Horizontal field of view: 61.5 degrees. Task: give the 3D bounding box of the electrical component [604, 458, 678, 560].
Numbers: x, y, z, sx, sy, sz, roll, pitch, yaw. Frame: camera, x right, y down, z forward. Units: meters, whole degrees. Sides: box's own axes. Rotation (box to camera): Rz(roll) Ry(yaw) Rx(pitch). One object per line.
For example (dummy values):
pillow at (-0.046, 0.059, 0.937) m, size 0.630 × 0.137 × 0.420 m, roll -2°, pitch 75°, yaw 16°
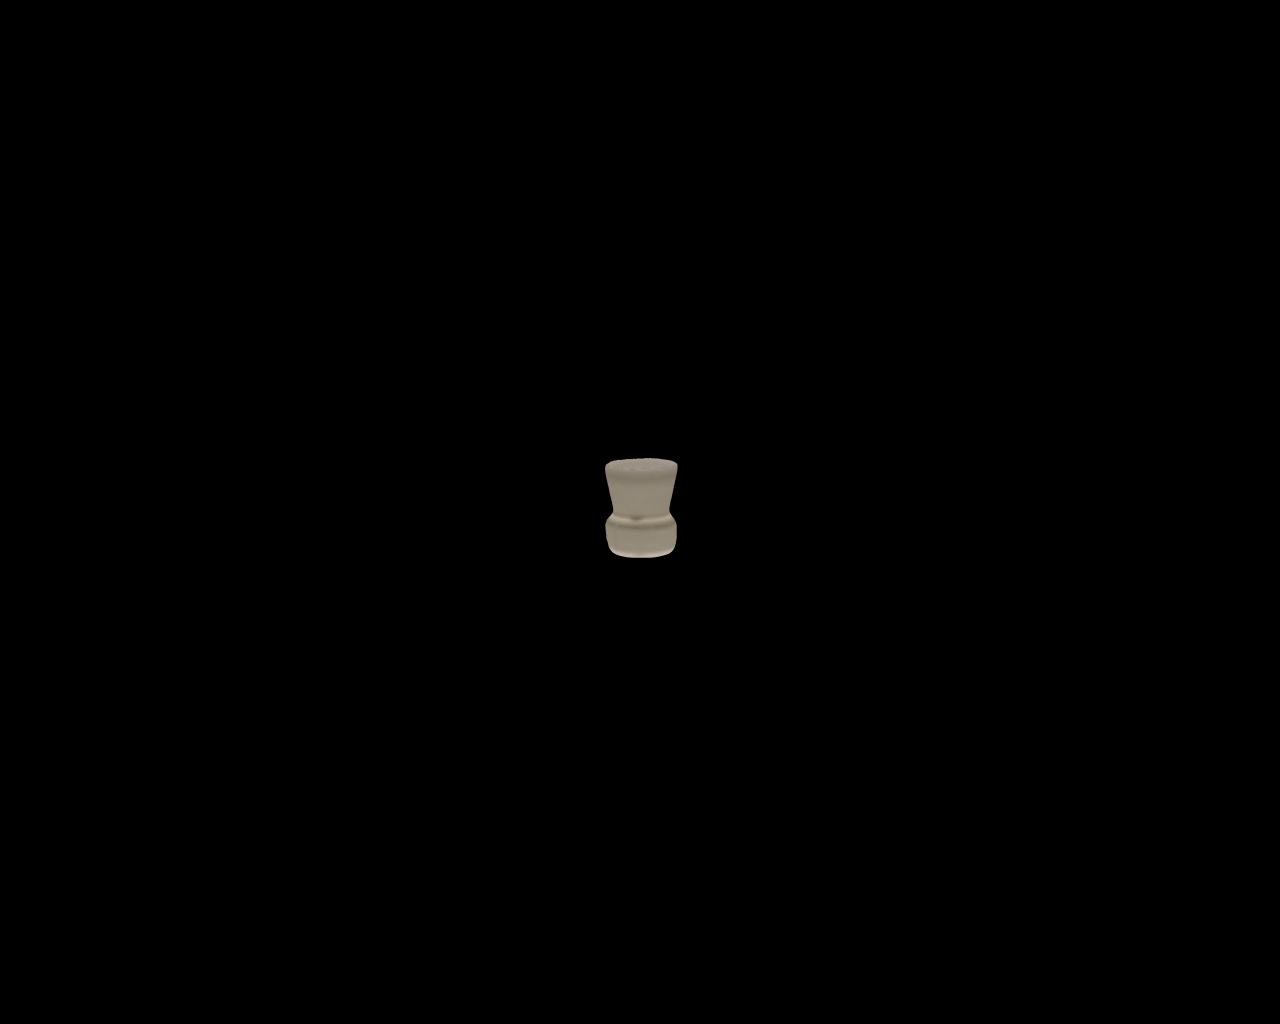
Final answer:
electrical component at (0.001, -0.003, 0.650) m, size 0.045 × 0.055 × 0.045 m, roll 0°, pitch 12°, yaw 0°
